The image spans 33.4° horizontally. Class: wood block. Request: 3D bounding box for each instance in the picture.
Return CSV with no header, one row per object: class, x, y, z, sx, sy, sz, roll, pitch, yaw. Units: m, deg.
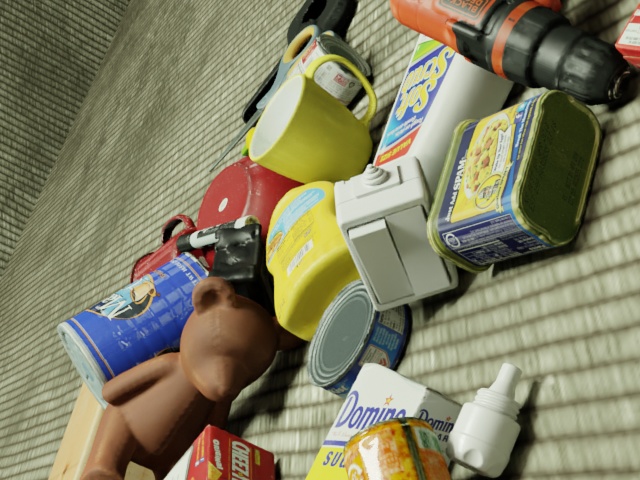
wood block,-0.203,0.203,1.074,0.091,0.090,0.206,-35,33,48

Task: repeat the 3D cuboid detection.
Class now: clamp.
clamp,-0.001,-0.230,1.213,0.165,0.036,0.210,-15,44,46

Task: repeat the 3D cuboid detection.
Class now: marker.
marker,-0.100,-0.004,1.012,0.121,0.020,0.020,-13,51,49

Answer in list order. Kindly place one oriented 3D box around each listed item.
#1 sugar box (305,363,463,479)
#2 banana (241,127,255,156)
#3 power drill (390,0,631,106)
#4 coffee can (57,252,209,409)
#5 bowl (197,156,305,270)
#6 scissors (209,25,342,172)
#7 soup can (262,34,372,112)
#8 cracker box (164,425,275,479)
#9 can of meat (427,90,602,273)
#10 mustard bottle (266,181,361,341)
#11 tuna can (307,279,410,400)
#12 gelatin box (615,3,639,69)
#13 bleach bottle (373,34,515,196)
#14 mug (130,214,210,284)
sugar box,0.021,0.167,0.660,0.176,0.048,0.093,-65,21,-6
banana,-0.065,-0.080,1.189,0.198,0.037,0.070,-95,17,-58
power drill,0.161,-0.190,0.704,0.185,0.057,0.187,33,84,33
coffee can,-0.162,0.089,1.017,0.140,0.103,0.103,-31,11,-21
bowl,-0.075,-0.024,1.059,0.162,0.055,0.162,-32,47,42
scissors,-0.054,-0.162,1.164,0.202,0.016,0.096,-40,32,22
soup can,-0.004,-0.149,1.082,0.102,0.068,0.068,-50,24,26
cracker box,-0.113,0.272,0.804,0.214,0.072,0.164,-53,21,24
can of meat,0.122,-0.037,0.668,0.084,0.057,0.102,-20,46,57
mustard bottle,-0.006,0.001,0.910,0.096,0.058,0.191,-52,23,15
tuna can,0.028,0.074,0.778,0.086,0.033,0.086,-49,24,31
gelatin box,0.218,-0.137,0.606,0.089,0.030,0.073,-60,22,4
bleach bottle,0.092,-0.091,0.798,0.103,0.068,0.251,9,75,64
mug,-0.145,0.027,1.149,0.082,0.093,0.117,-35,57,41
